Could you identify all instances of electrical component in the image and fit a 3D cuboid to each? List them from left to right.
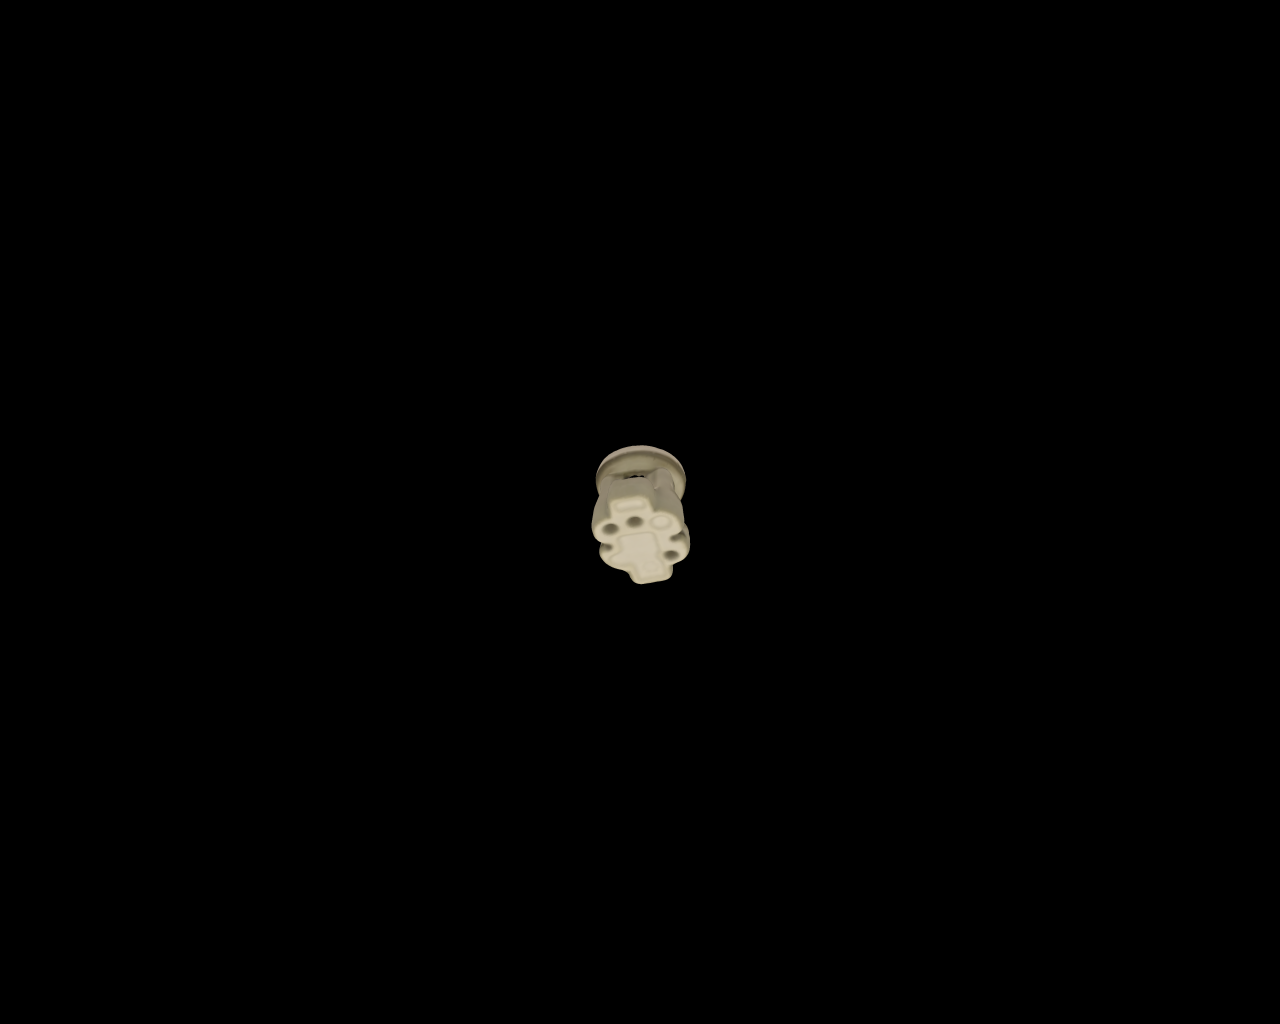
[{"bbox_3d":[0.001,-0.003,0.650,0.058,0.057,0.078,-8,-43,9],"label":"electrical component"}]
